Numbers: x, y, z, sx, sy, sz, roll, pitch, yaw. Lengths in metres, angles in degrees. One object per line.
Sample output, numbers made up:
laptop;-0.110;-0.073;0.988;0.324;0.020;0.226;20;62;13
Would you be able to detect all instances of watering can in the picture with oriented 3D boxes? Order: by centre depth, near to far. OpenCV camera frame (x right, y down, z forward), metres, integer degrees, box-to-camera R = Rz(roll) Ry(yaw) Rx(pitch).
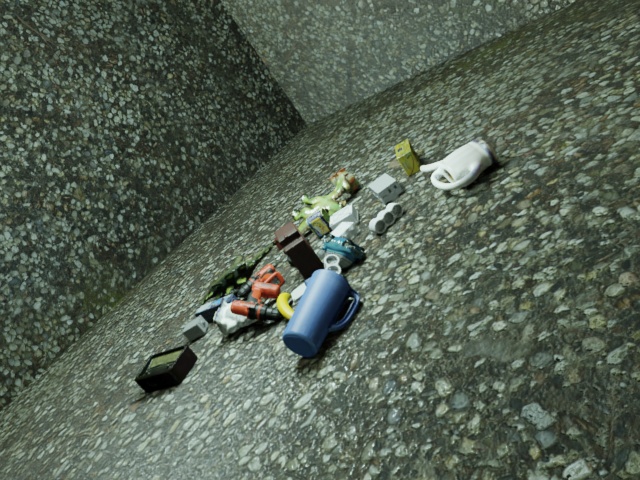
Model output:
watering can;0.474;-0.264;1.780;0.224;0.103;0.353;-34;20;4

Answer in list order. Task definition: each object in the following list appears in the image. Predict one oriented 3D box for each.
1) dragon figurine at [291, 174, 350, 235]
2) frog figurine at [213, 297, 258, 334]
dragon figurine;0.007;-0.112;2.235;0.242;0.120;0.417;0;56;50
frog figurine;-0.293;0.283;1.869;0.159;0.121;0.139;7;22;10
